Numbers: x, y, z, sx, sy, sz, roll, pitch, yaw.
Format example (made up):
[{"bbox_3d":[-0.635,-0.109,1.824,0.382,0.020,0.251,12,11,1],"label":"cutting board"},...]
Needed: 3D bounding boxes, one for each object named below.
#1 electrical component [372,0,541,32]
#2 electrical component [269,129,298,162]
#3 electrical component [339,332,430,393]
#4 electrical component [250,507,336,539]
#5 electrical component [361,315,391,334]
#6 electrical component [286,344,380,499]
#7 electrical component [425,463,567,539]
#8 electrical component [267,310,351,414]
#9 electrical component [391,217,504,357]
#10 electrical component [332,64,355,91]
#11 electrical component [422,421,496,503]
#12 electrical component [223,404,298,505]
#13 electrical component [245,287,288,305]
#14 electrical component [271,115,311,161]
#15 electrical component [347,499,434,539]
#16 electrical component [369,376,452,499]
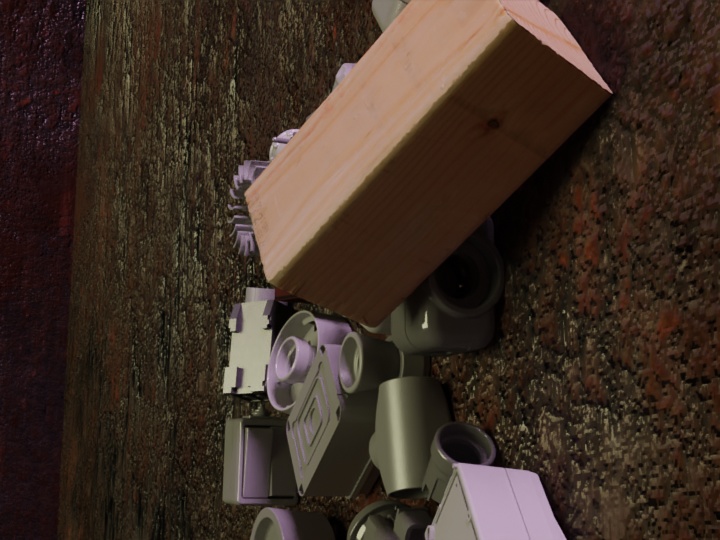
[{"bbox_3d":[0.059,-0.167,0.682,0.053,0.095,0.059,-110,33,-47],"label":"electrical component"},{"bbox_3d":[-0.056,-0.103,1.026,0.062,0.048,0.048,49,130,52],"label":"electrical component"},{"bbox_3d":[0.018,0.069,0.788,0.045,0.055,0.045,-175,90,-68],"label":"electrical component"},{"bbox_3d":[-0.051,0.256,0.911,0.108,0.060,0.108,-175,90,-68],"label":"electrical component"},{"bbox_3d":[0.027,-0.003,0.775,0.054,0.059,0.095,-143,60,-65],"label":"electrical component"},{"bbox_3d":[-0.011,0.119,0.846,0.078,0.057,0.113,-107,30,-43],"label":"electrical component"},{"bbox_3d":[0.080,0.157,0.616,0.096,0.061,0.061,-104,27,-57],"label":"electrical component"},{"bbox_3d":[-0.038,0.086,0.944,0.099,0.064,0.099,-38,43,46],"label":"electrical component"},{"bbox_3d":[0.056,0.006,0.707,0.059,0.054,0.095,155,118,-65],"label":"electrical component"},{"bbox_3d":[-0.005,-0.139,0.906,0.043,0.043,0.062,-112,33,-49],"label":"electrical component"},{"bbox_3d":[0.062,0.127,0.689,0.040,0.040,0.046,-110,28,-47],"label":"electrical component"},{"bbox_3d":[-0.093,0.177,1.030,0.061,0.062,0.096,159,115,-66],"label":"electrical component"},{"bbox_3d":[-0.097,0.059,1.091,0.043,0.043,0.081,-179,93,-68],"label":"electrical component"},{"bbox_3d":[-0.041,-0.101,0.944,0.047,0.076,0.083,159,114,-66],"label":"electrical component"},{"bbox_3d":[0.025,0.194,0.740,0.057,0.058,0.078,-140,58,-61],"label":"electrical component"},{"bbox_3d":[0.031,0.123,0.759,0.079,0.043,0.077,135,135,-58],"label":"electrical component"}]
